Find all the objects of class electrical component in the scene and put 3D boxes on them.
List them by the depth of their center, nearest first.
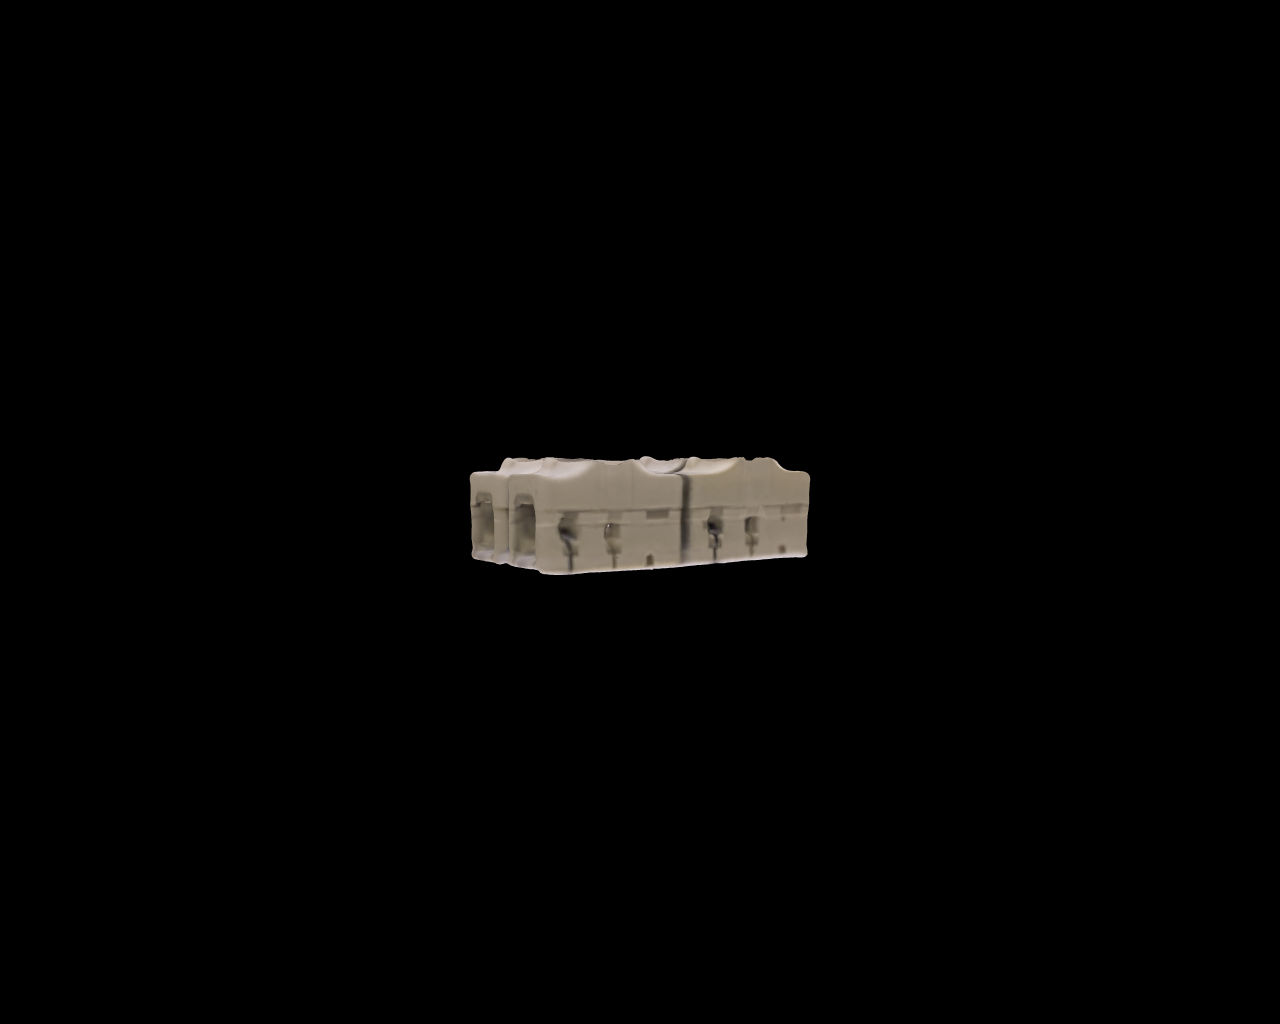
[{"bbox_3d":[0.001,-0.003,0.650,0.186,0.060,0.105,-2,4,-31],"label":"electrical component"}]
